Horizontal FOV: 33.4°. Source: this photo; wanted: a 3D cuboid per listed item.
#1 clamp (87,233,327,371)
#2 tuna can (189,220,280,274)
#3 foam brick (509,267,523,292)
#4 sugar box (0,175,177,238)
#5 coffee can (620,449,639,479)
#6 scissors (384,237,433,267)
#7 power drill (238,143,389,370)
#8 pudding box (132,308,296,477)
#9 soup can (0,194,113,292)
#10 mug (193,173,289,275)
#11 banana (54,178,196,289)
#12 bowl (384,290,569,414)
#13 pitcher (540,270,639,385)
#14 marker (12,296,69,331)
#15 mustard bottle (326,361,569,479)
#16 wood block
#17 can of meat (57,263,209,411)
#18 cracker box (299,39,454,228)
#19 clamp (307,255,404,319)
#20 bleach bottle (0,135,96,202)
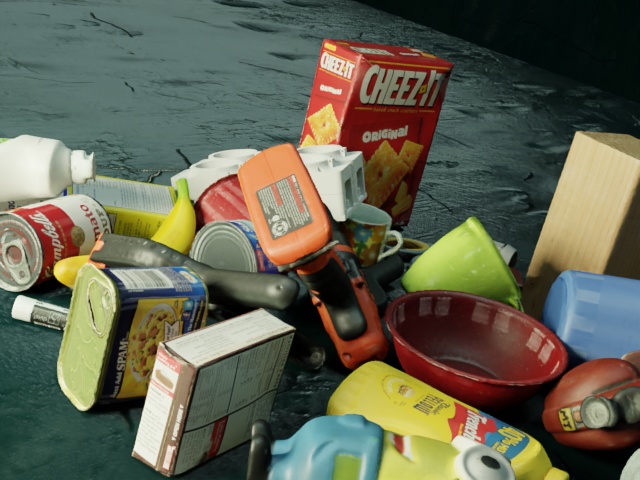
[{"bbox_3d":[-0.091,0.046,0.867,0.210,0.036,0.164,17,-22,23],"label":"clamp"},{"bbox_3d":[-0.077,0.024,0.955,0.086,0.086,0.033,30,23,35],"label":"tuna can"},{"bbox_3d":[0.166,0.051,1.113,0.078,0.051,0.053,16,18,3],"label":"foam brick"},{"bbox_3d":[-0.231,-0.032,1.058,0.176,0.048,0.093,6,21,-15],"label":"sugar box"},{"bbox_3d":[0.298,0.185,0.768,0.140,0.103,0.103,-1,25,-39],"label":"coffee can"},{"bbox_3d":[0.158,0.021,1.245,0.201,0.016,0.096,3,25,-31],"label":"scissors"},{"bbox_3d":[-0.006,0.001,0.903,0.184,0.057,0.187,66,6,35],"label":"power drill"},{"bbox_3d":[-0.071,0.103,0.736,0.039,0.090,0.113,26,22,27],"label":"pudding box"},{"bbox_3d":[-0.237,0.000,0.929,0.069,0.068,0.102,22,20,20],"label":"soup can"},{"bbox_3d":[-0.064,-0.001,1.052,0.082,0.093,0.117,39,-6,39],"label":"mug"},{"bbox_3d":[-0.163,0.011,0.963,0.069,0.037,0.197,55,35,-7],"label":"banana"},{"bbox_3d":[0.130,0.103,0.926,0.162,0.055,0.162,10,23,-4],"label":"bowl"},{"bbox_3d":[0.331,0.106,0.998,0.243,0.149,0.145,12,38,2],"label":"pitcher"},{"bbox_3d":[-0.185,0.069,0.852,0.121,0.020,0.020,15,19,0],"label":"marker"},{"bbox_3d":[0.102,0.154,0.773,0.192,0.058,0.096,24,20,22],"label":"mustard bottle"},{"bbox_3d":[0.295,-0.002,1.120,0.090,0.206,0.090,-1,25,-38],"label":"wood block"},{"bbox_3d":[-0.133,0.068,0.772,0.083,0.102,0.058,0,24,-41],"label":"can of meat"},{"bbox_3d":[0.058,-0.117,1.249,0.163,0.214,0.072,-5,27,-44],"label":"cracker box"},{"bbox_3d":[0.037,0.045,1.055,0.120,0.039,0.171,5,27,-10],"label":"clamp"},{"bbox_3d":[-0.328,-0.060,0.948,0.250,0.068,0.102,-1,21,-6],"label":"bleach bottle"}]
